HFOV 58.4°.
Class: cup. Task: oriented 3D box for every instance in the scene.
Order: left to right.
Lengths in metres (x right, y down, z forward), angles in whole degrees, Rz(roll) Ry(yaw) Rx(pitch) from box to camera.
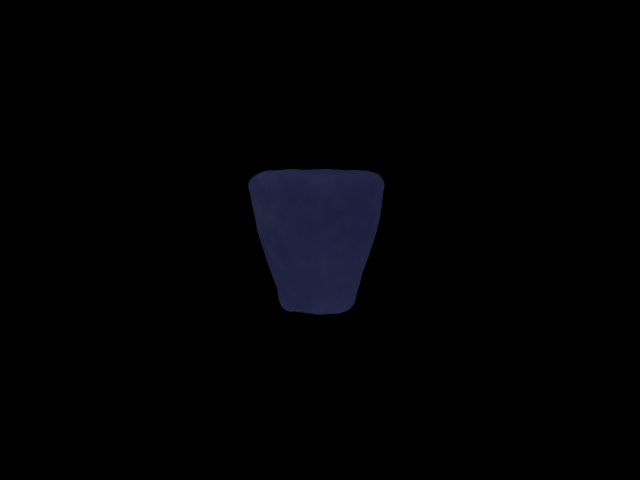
[{"bbox_3d":[0.004,0.001,0.400,0.091,0.095,0.118,1,3,28],"label":"cup"}]
